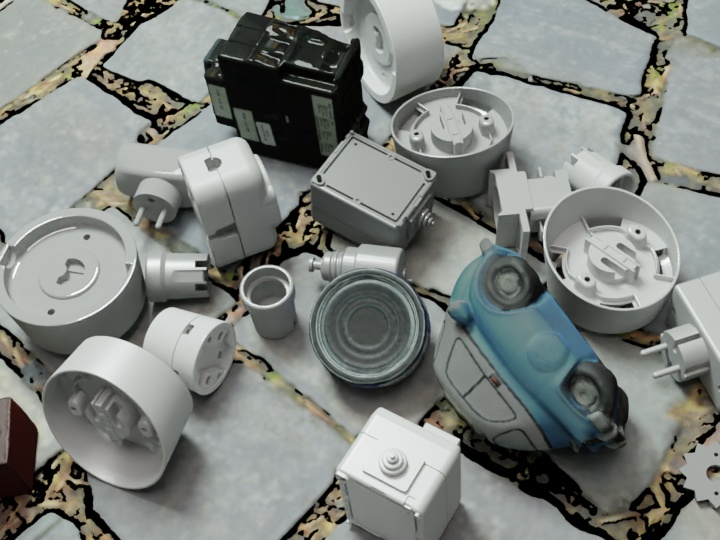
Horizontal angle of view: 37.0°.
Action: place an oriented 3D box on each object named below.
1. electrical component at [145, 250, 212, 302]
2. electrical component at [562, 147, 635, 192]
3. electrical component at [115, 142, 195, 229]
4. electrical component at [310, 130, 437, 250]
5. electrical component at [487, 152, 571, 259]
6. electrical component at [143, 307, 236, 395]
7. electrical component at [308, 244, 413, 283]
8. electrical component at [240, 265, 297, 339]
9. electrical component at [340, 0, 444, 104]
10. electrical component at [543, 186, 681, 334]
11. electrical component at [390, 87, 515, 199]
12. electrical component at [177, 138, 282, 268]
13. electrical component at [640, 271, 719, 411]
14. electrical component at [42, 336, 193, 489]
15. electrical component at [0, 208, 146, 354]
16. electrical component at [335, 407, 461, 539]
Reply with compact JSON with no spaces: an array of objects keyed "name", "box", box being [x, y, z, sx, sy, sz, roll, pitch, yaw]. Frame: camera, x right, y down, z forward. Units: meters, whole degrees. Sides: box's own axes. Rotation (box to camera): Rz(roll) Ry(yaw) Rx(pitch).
[{"name":"electrical component","box":[-0.140,0.005,0.831,0.046,0.040,0.040,-1,54,-1]},{"name":"electrical component","box":[0.188,-0.071,0.852,0.040,0.040,0.046,-32,52,-17]},{"name":"electrical component","box":[-0.162,-0.065,0.879,0.077,0.044,0.079,8,56,11]},{"name":"electrical component","box":[0.016,-0.052,0.846,0.096,0.061,0.061,28,62,15]},{"name":"electrical component","box":[0.134,-0.050,0.839,0.064,0.042,0.081,-5,55,0]},{"name":"electrical component","box":[-0.125,0.057,0.782,0.047,0.055,0.055,17,58,22]},{"name":"electrical component","box":[0.000,0.000,0.818,0.078,0.040,0.040,6,55,11]},{"name":"electrical component","box":[-0.066,0.025,0.803,0.040,0.046,0.040,-3,54,4]},{"name":"electrical component","box":[0.033,-0.203,0.923,0.060,0.108,0.108,-21,55,-16]},{"name":"electrical component","box":[0.183,-0.005,0.788,0.099,0.064,0.099,-3,54,4]},{"name":"electrical component","box":[0.075,-0.108,0.873,0.099,0.064,0.099,-3,54,4]},{"name":"electrical component","box":[-0.098,-0.053,0.832,0.059,0.095,0.053,-21,55,-9]},{"name":"electrical component","box":[0.235,0.055,0.750,0.076,0.047,0.083,-17,55,-6]},{"name":"electrical component","box":[-0.166,0.095,0.735,0.099,0.099,0.064,16,52,17]},{"name":"electrical component","box":[-0.216,0.013,0.818,0.108,0.060,0.108,-3,54,4]},{"name":"electrical component","box":[0.028,0.132,0.686,0.062,0.096,0.061,24,60,21]}]
